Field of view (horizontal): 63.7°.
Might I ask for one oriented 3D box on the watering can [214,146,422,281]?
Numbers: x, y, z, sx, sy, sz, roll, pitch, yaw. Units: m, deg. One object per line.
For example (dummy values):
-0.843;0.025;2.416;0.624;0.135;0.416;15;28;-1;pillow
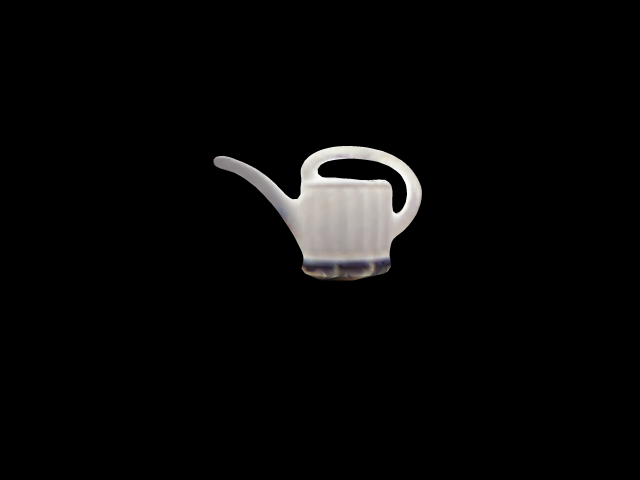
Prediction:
0.003;-0.043;0.850;0.348;0.224;0.104;-1;3;-11;watering can
